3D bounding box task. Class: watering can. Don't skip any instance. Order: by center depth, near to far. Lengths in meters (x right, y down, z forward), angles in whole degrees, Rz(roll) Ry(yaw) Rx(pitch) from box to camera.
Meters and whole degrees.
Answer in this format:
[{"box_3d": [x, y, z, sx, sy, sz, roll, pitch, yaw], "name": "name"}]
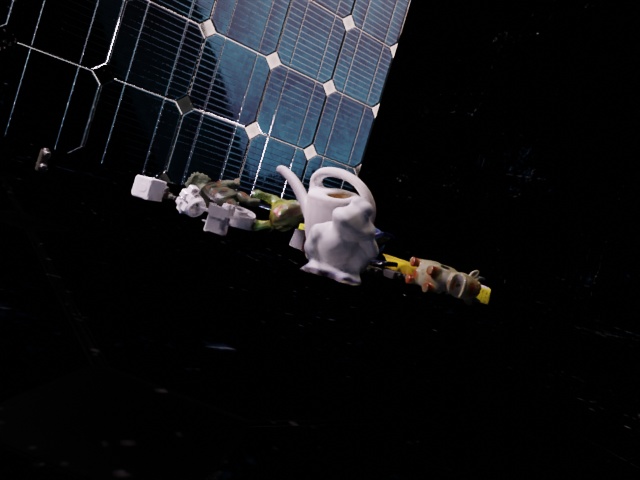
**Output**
[{"box_3d": [0.004, -0.059, 1.180, 0.104, 0.222, 0.350, -7, 17, -36], "name": "watering can"}]

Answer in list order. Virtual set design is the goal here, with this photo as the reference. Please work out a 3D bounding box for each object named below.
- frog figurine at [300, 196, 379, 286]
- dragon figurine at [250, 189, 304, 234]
[{"box_3d": [0.045, -0.005, 0.963, 0.138, 0.159, 0.122, 17, 0, 26], "name": "frog figurine"}, {"box_3d": [-0.052, -0.072, 1.479, 0.243, 0.122, 0.410, 4, 1, 21], "name": "dragon figurine"}]
